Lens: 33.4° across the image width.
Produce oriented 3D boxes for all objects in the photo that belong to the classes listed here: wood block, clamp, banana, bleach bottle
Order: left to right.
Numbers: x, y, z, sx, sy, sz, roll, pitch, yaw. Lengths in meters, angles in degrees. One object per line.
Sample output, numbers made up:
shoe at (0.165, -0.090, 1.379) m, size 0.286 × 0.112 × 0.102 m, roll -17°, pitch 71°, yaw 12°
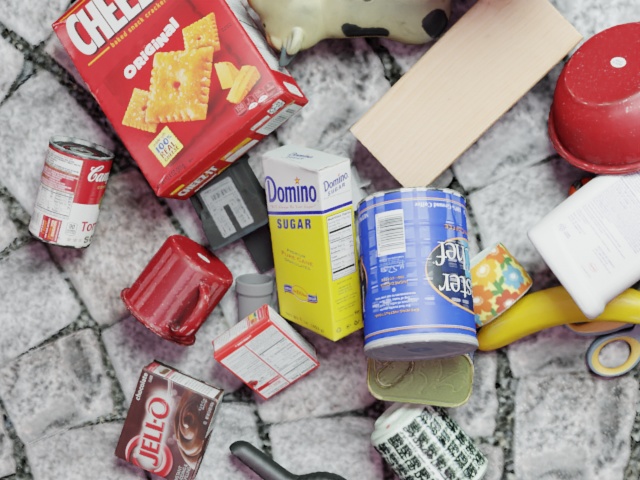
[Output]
clamp at (-0.024, 0.271, 1.132) m, size 0.171 × 0.039 × 0.120 m, roll -2°, pitch 106°, yaw 8°
wood block at (0.136, -0.146, 0.996) m, size 0.091 × 0.090 × 0.206 m, roll 46°, pitch 105°, yaw 1°
banana at (0.237, 0.074, 1.020) m, size 0.198 × 0.037 × 0.069 m, roll -6°, pitch 115°, yaw 25°
bleach bottle at (0.311, -0.042, 0.935) m, size 0.251 × 0.068 × 0.102 m, roll -36°, pitch 81°, yaw 10°

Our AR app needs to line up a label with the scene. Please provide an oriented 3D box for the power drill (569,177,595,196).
power drill at (0.343, -0.036, 0.992) m, size 0.188 × 0.057 × 0.184 m, roll -31°, pitch 89°, yaw 12°

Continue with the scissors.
scissors at (0.339, 0.081, 1.034) m, size 0.202 × 0.016 × 0.096 m, roll -6°, pitch 101°, yaw 13°

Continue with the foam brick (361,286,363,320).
foam brick at (0.083, 0.049, 1.062) m, size 0.078 × 0.053 × 0.051 m, roll -1°, pitch 99°, yaw 12°

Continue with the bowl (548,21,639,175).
bowl at (0.268, -0.138, 0.936) m, size 0.162 × 0.162 × 0.055 m, roll -30°, pitch 134°, yaw 15°

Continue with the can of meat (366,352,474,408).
can of meat at (0.102, 0.122, 1.055) m, size 0.102 × 0.084 × 0.057 m, roll 4°, pitch 101°, yaw 11°

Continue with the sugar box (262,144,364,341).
sugar box at (-0.007, 0.001, 1.035) m, size 0.093 × 0.048 × 0.176 m, roll 19°, pitch 125°, yaw 48°

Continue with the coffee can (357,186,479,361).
coffee can at (0.088, 0.033, 0.974) m, size 0.103 × 0.102 × 0.140 m, roll -6°, pitch 74°, yaw 12°

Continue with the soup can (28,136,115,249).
soup can at (-0.259, -0.049, 1.106) m, size 0.068 × 0.068 × 0.102 m, roll 19°, pitch 104°, yaw 7°

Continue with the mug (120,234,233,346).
mug at (-0.139, 0.053, 1.080) m, size 0.093 × 0.117 × 0.081 m, roll 32°, pitch 101°, yaw -28°

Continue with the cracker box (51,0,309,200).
cracker box at (-0.139, -0.171, 1.036) m, size 0.164 × 0.072 × 0.214 m, roll -37°, pitch 78°, yaw 15°

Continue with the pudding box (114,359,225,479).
pudding box at (-0.161, 0.197, 1.146) m, size 0.090 × 0.039 × 0.113 m, roll 22°, pitch 104°, yaw 7°

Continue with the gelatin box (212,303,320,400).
gelatin box at (-0.055, 0.116, 1.095) m, size 0.073 × 0.030 × 0.089 m, roll -35°, pitch 125°, yaw 16°
